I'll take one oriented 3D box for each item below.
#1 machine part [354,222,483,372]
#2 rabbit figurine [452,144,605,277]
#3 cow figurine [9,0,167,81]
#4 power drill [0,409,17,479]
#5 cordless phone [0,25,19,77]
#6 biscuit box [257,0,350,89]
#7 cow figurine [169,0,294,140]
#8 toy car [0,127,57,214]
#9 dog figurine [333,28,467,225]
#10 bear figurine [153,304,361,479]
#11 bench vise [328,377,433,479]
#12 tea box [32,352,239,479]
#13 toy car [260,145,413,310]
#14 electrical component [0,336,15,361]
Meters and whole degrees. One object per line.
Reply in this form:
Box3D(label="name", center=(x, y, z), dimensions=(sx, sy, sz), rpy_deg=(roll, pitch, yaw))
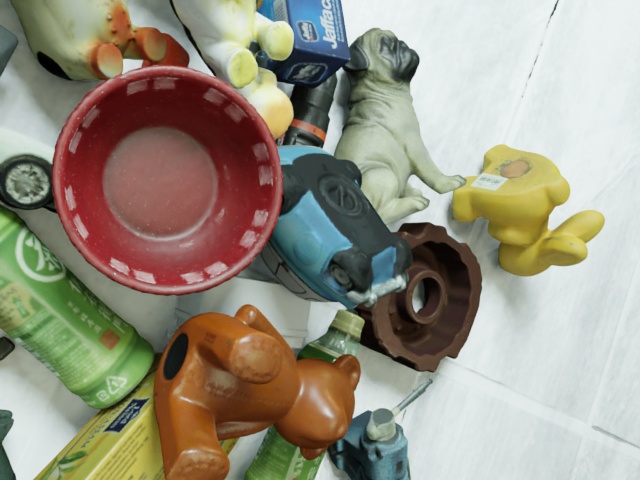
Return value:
Box3D(label="machine part", center=(0.117, 0.066, 0.642), dimensions=(0.179, 0.056, 0.179), rpy_deg=(-3, 95, -33))
Box3D(label="rabbit figurine", center=(0.271, -0.022, 0.689), dimensions=(0.122, 0.163, 0.173), rpy_deg=(-46, 134, -33))
Box3D(label="cow figurine", center=(-0.209, -0.212, 0.390), dimensions=(0.085, 0.127, 0.194), rpy_deg=(-54, 138, -43))
Box3D(label="power drill", center=(-0.277, 0.249, 0.401), dimensions=(0.232, 0.086, 0.207), rpy_deg=(-23, 102, -30))
Box3D(label="cordless phone", center=(-0.281, -0.130, 0.305), dimensions=(0.089, 0.184, 0.146), rpy_deg=(21, 81, 5))
Box3D(label="biscuit box", center=(-0.025, -0.243, 0.493), dimensions=(0.063, 0.059, 0.202), rpy_deg=(0, 76, -34))
Box3D(label="cow figurine", center=(-0.075, -0.159, 0.423), dimensions=(0.068, 0.098, 0.167), rpy_deg=(-37, 137, -31))
Box3D(label="toy car", center=(-0.180, -0.026, 0.440), dimensions=(0.201, 0.074, 0.056), rpy_deg=(28, 78, -30))
Box3D(label="dog figurine", center=(0.044, -0.113, 0.564), dimensions=(0.172, 0.121, 0.190), rpy_deg=(-31, 99, -39))
Box3D(label="bear figurine", center=(-0.031, 0.135, 0.438), dimensions=(0.195, 0.132, 0.120), rpy_deg=(32, 86, -30))
Box3D(label="bench vise", center=(0.106, 0.292, 0.558), dimensions=(0.129, 0.241, 0.223), rpy_deg=(-9, 115, -34))
Box3D(label="tea box", center=(-0.143, 0.180, 0.444), dimensions=(0.170, 0.068, 0.098), rpy_deg=(-48, 118, -51))
Box3D(label="toy car", center=(-0.001, -0.001, 0.478), dimensions=(0.109, 0.103, 0.162), rpy_deg=(-20, 69, -48))
Box3D(label="electrical component", center=(-0.292, 0.099, 0.412), dimensions=(0.094, 0.021, 0.063), rpy_deg=(-45, 115, -22))
